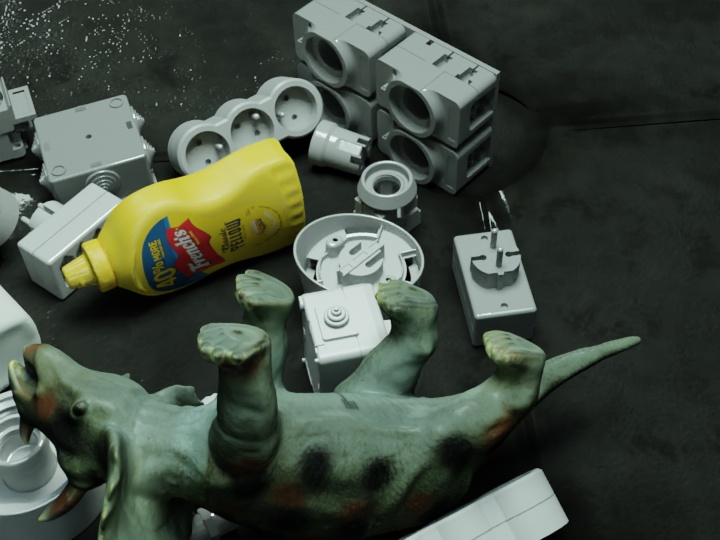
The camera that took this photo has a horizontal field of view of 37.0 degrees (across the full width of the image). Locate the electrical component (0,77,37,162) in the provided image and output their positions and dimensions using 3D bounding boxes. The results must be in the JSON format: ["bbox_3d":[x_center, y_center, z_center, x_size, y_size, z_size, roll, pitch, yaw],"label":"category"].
[{"bbox_3d":[-0.327,-0.128,0.952,0.081,0.063,0.042,-17,51,-12],"label":"electrical component"}]

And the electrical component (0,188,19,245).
[{"bbox_3d":[-0.328,-0.062,0.895,0.138,0.074,0.052,34,89,32],"label":"electrical component"}]

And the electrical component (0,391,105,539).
[{"bbox_3d":[-0.228,0.131,0.734,0.108,0.060,0.108,-1,50,1],"label":"electrical component"}]

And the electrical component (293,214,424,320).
[{"bbox_3d":[0.000,0.000,0.832,0.099,0.064,0.099,-1,50,1],"label":"electrical component"}]

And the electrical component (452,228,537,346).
[{"bbox_3d":[0.102,0.001,0.820,0.047,0.075,0.083,-7,50,-4],"label":"electrical component"}]

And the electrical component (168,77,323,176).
[{"bbox_3d":[-0.106,-0.125,0.949,0.138,0.052,0.074,-30,21,-15],"label":"electrical component"}]

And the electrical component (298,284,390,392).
[{"bbox_3d":[-0.007,0.055,0.766,0.061,0.096,0.061,-10,50,-9],"label":"electrical component"}]

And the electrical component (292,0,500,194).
[{"bbox_3d":[0.026,-0.155,0.935,0.186,0.105,0.060,34,59,27],"label":"electrical component"}]

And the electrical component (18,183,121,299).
[{"bbox_3d":[-0.244,-0.032,0.879,0.076,0.047,0.083,29,57,23],"label":"electrical component"}]

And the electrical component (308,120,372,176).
[{"bbox_3d":[-0.017,-0.105,0.938,0.046,0.040,0.040,19,53,10],"label":"electrical component"}]

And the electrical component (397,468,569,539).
[{"bbox_3d":[0.073,0.189,0.682,0.138,0.052,0.073,-24,79,-17],"label":"electrical component"}]

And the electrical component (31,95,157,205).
[{"bbox_3d":[-0.231,-0.100,0.935,0.100,0.048,0.099,-17,53,-11],"label":"electrical component"}]

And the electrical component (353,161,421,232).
[{"bbox_3d":[0.022,-0.056,0.884,0.066,0.055,0.048,-36,58,-25],"label":"electrical component"}]

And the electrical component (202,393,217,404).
[{"bbox_3d":[-0.108,0.119,0.750,0.045,0.045,0.055,32,58,25],"label":"electrical component"}]
